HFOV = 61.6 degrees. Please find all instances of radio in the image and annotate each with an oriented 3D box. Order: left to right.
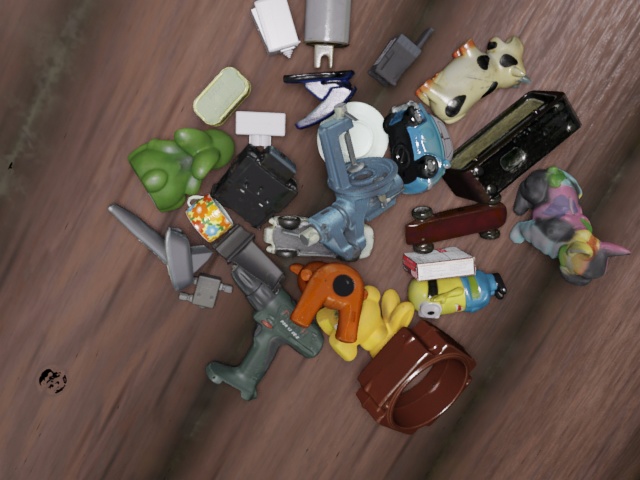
[{"bbox_3d":[0.332,-0.166,0.951,0.229,0.131,0.073,-40,107,3],"label":"radio"}]

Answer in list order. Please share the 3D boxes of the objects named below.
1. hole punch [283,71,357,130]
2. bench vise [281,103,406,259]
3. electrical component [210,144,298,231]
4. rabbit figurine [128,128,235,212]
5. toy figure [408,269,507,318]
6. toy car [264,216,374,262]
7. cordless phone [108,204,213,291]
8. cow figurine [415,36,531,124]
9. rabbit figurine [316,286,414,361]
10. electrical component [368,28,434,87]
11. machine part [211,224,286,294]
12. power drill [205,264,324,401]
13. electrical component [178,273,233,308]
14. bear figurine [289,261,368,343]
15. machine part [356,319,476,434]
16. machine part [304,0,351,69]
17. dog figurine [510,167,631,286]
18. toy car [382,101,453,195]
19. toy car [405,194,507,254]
[{"bbox_3d":[0.006,-0.237,0.896,0.116,0.142,0.092,-6,103,8],"label":"hole punch"},{"bbox_3d":[0.039,-0.098,0.880,0.224,0.129,0.240,-26,123,-18],"label":"bench vise"},{"bbox_3d":[-0.105,-0.097,0.924,0.115,0.058,0.134,35,114,-25],"label":"electrical component"},{"bbox_3d":[-0.220,-0.138,0.889,0.170,0.159,0.121,-32,96,-15],"label":"rabbit figurine"},{"bbox_3d":[0.258,0.099,1.028,0.180,0.089,0.082,-13,130,-4],"label":"toy figure"},{"bbox_3d":[-0.002,-0.003,0.985,0.202,0.056,0.073,4,104,-6],"label":"toy car"},{"bbox_3d":[-0.278,-0.003,0.902,0.184,0.147,0.089,41,82,-13],"label":"cordless phone"},{"bbox_3d":[0.278,-0.283,0.942,0.195,0.085,0.127,-42,99,1],"label":"cow figurine"},{"bbox_3d":[0.101,0.164,1.024,0.162,0.122,0.173,-47,119,-5],"label":"rabbit figurine"},{"bbox_3d":[0.139,-0.321,0.919,0.047,0.075,0.119,34,101,-14],"label":"electrical component"},{"bbox_3d":[-0.118,0.036,0.948,0.139,0.039,0.084,43,54,5],"label":"machine part"},{"bbox_3d":[-0.123,0.179,1.002,0.232,0.086,0.207,37,86,-17],"label":"power drill"},{"bbox_3d":[-0.211,0.096,0.997,0.094,0.021,0.063,13,101,-13],"label":"electrical component"},{"bbox_3d":[0.001,0.096,0.928,0.120,0.196,0.132,23,77,-15],"label":"bear figurine"},{"bbox_3d":[0.184,0.263,1.014,0.201,0.087,0.200,-50,133,4],"label":"machine part"},{"bbox_3d":[0.015,-0.407,0.881,0.079,0.079,0.243,2,102,-8],"label":"machine part"},{"bbox_3d":[0.446,-0.026,0.955,0.108,0.219,0.191,3,104,-12],"label":"dog figurine"},{"bbox_3d":[0.181,-0.165,0.956,0.103,0.109,0.161,-14,94,-28],"label":"toy car"},{"bbox_3d":[0.254,-0.034,1.013,0.202,0.053,0.089,-12,119,-6],"label":"toy car"}]
